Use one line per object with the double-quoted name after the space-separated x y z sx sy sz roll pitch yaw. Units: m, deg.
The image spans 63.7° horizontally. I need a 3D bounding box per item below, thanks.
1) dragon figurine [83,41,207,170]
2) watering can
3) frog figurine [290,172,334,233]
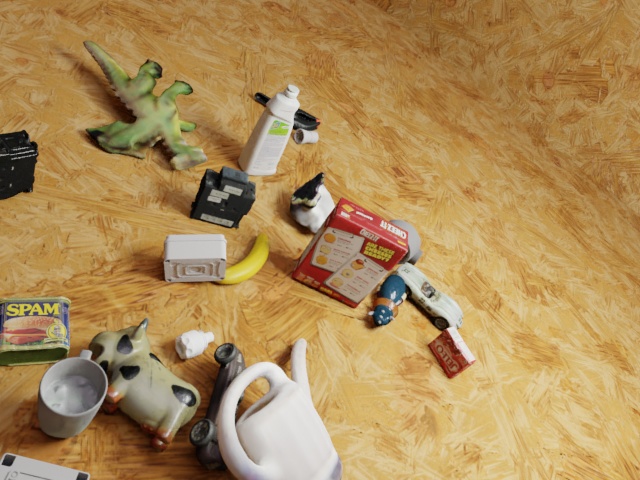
-0.427 -0.293 1.175 0.410 0.248 0.119 30 -43 -3 "dragon figurine"
-0.041 0.287 0.816 0.103 0.225 0.350 -33 -4 20 "watering can"
0.004 -0.063 1.255 0.122 0.156 0.141 -25 35 13 "frog figurine"
